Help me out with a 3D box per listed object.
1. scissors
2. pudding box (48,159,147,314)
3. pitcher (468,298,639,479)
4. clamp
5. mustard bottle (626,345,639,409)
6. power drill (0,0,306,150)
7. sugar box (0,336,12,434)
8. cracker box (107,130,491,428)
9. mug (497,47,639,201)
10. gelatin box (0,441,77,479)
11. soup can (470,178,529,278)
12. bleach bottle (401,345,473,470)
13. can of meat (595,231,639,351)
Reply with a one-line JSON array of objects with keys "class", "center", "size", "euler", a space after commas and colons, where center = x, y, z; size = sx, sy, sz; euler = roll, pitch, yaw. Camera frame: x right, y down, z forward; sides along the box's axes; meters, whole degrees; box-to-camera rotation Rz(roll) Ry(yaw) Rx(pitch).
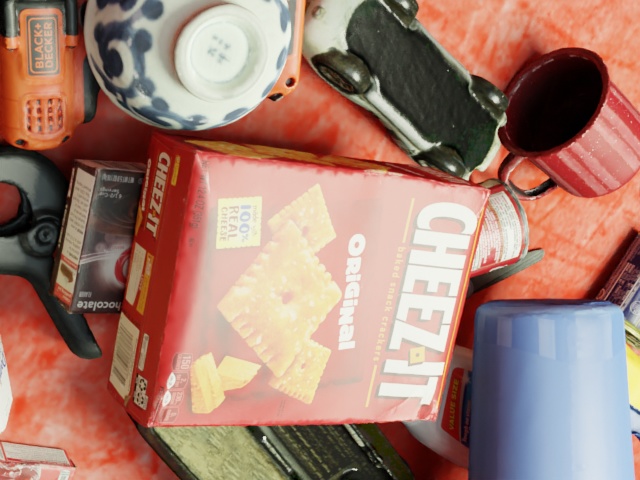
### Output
[{"class": "scissors", "center": [0.107, 0.057, 0.820], "size": [0.201, 0.016, 0.096], "euler": [-4, 67, -26]}, {"class": "pudding box", "center": [-0.103, -0.001, 0.660], "size": [0.113, 0.039, 0.090], "euler": [4, 104, -37]}, {"class": "pitcher", "center": [0.180, 0.166, 0.787], "size": [0.149, 0.145, 0.243], "euler": [1, 88, -58]}, {"class": "clamp", "center": [-0.164, -0.013, 0.661], "size": [0.171, 0.039, 0.120], "euler": [45, 74, -37]}, {"class": "mustard bottle", "center": [0.269, 0.129, 0.919], "size": [0.191, 0.096, 0.058], "euler": [36, 89, -34]}, {"class": "power drill", "center": [-0.102, -0.149, 0.628], "size": [0.187, 0.057, 0.184], "euler": [-6, 116, -24]}, {"class": "sugar box", "center": [-0.238, 0.037, 0.611], "size": [0.093, 0.048, 0.176], "euler": [-4, 117, -4]}, {"class": "cracker box", "center": [-0.009, 0.029, 0.658], "size": [0.213, 0.072, 0.164], "euler": [5, 103, -32]}, {"class": "mug", "center": [0.184, -0.075, 0.799], "size": [0.117, 0.093, 0.081], "euler": [-47, 130, 12]}, {"class": "gelatin box", "center": [-0.217, 0.173, 0.711], "size": [0.089, 0.030, 0.073], "euler": [16, 102, -32]}, {"class": "soup can", "center": [0.093, -0.001, 0.787], "size": [0.102, 0.069, 0.068], "euler": [-16, 117, -22]}, {"class": "bleach bottle", "center": [0.118, 0.142, 0.863], "size": [0.250, 0.068, 0.102], "euler": [24, 91, -32]}, {"class": "can of meat", "center": [0.292, 0.052, 0.925], "size": [0.102, 0.058, 0.084], "euler": [34, 88, -35]}]
